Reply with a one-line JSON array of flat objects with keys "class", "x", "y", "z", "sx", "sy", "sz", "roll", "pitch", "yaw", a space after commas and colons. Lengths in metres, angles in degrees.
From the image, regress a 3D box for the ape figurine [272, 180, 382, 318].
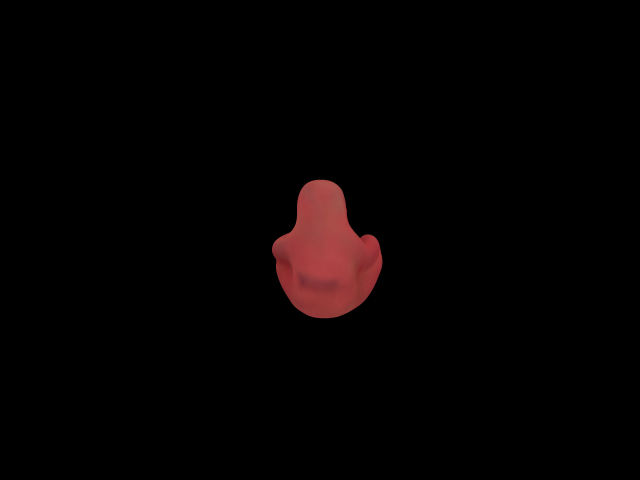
[{"class": "ape figurine", "x": 0.004, "y": 0.001, "z": 0.400, "sx": 0.077, "sy": 0.092, "sz": 0.076, "roll": 7, "pitch": 27, "yaw": 14}]
